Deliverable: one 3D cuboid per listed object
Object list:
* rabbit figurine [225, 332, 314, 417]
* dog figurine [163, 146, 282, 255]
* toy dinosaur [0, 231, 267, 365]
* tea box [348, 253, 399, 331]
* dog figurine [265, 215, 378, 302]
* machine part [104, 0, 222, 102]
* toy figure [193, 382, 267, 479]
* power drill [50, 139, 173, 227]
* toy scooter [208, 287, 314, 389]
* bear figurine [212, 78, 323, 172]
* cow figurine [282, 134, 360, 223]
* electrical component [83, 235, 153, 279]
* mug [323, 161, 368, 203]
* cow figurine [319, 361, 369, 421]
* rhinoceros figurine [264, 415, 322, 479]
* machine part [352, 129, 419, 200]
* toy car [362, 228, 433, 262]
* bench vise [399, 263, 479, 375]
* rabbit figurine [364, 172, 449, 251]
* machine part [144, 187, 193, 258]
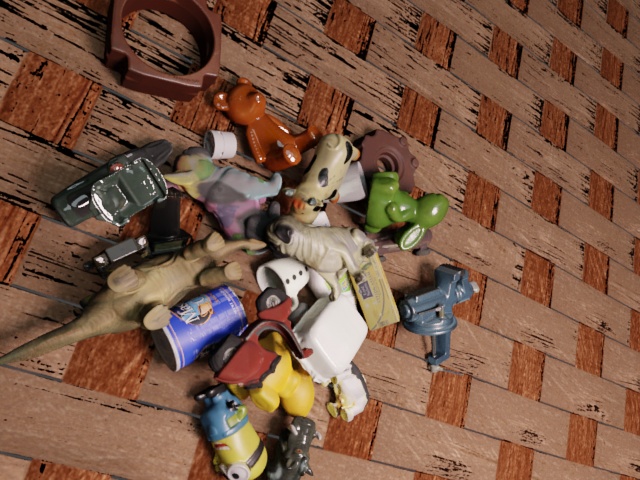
[{"bbox_3d":[-0.071,0.261,1.013,0.173,0.122,0.162,50,50,-29],"label":"rabbit figurine"},{"bbox_3d":[-0.190,-0.072,0.997,0.219,0.108,0.191,6,80,-25],"label":"dog figurine"},{"bbox_3d":[-0.290,0.090,0.847,0.471,0.199,0.105,-24,94,-32],"label":"toy dinosaur"},{"bbox_3d":[0.109,0.094,1.135,0.068,0.098,0.169,-21,89,7],"label":"tea box"},{"bbox_3d":[0.000,-0.004,1.006,0.190,0.121,0.172,41,27,-12],"label":"dog figurine"},{"bbox_3d":[-0.292,-0.372,1.005,0.201,0.087,0.201,7,77,-31],"label":"machine part"},{"bbox_3d":[-0.154,0.339,0.949,0.089,0.082,0.180,-21,89,-30],"label":"toy figure"},{"bbox_3d":[-0.315,-0.098,0.868,0.232,0.208,0.085,-36,122,-20],"label":"power drill"},{"bbox_3d":[-0.089,0.182,0.903,0.135,0.075,0.184,43,72,-8],"label":"toy scooter"},{"bbox_3d":[-0.107,-0.237,1.066,0.120,0.132,0.195,-44,109,-38],"label":"bear figurine"},{"bbox_3d":[0.000,-0.116,1.042,0.086,0.127,0.195,26,88,19],"label":"cow figurine"},{"bbox_3d":[-0.336,0.028,0.902,0.102,0.078,0.045,-30,96,-39],"label":"electrical component"},{"bbox_3d":[0.043,-0.118,1.151,0.107,0.109,0.080,-12,94,11],"label":"mug"},{"bbox_3d":[0.049,0.269,1.090,0.098,0.068,0.167,-19,94,-38],"label":"cow figurine"},{"bbox_3d":[-0.062,0.412,0.972,0.073,0.112,0.190,25,77,-22],"label":"rhinoceros figurine"},{"bbox_3d":[0.147,-0.168,1.243,0.179,0.056,0.179,6,78,-28],"label":"machine part"},{"bbox_3d":[0.179,0.001,1.232,0.202,0.053,0.089,-7,87,-33],"label":"toy car"},{"bbox_3d":[0.273,0.181,1.219,0.223,0.129,0.240,-19,111,-42],"label":"bench vise"},{"bbox_3d":[0.183,-0.058,1.132,0.170,0.121,0.159,8,100,4],"label":"rabbit figurine"},{"bbox_3d":[-0.267,-0.031,0.943,0.084,0.039,0.138,-10,128,-28],"label":"machine part"}]
